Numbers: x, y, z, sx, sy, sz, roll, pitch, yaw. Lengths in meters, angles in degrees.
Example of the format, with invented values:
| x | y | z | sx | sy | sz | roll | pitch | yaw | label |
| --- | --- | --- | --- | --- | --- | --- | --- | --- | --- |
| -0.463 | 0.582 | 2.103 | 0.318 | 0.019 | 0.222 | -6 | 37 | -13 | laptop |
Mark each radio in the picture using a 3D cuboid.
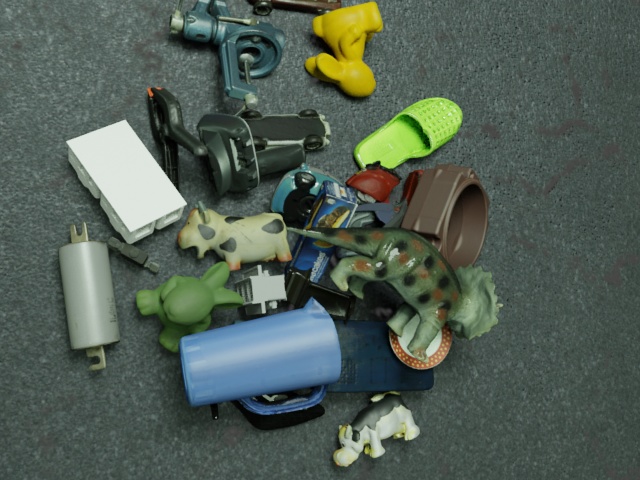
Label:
| x | y | z | sx | sy | sz | roll | pitch | yaw | label |
| --- | --- | --- | --- | --- | --- | --- | --- | --- | --- |
| 0.097 | 0.217 | 1.013 | 0.229 | 0.073 | 0.131 | 4 | 79 | -19 | radio |

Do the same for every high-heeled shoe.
| x | y | z | sx | sy | sz | roll | pitch | yaw | label |
| --- | --- | --- | --- | --- | --- | --- | --- | --- | --- |
| -0.109 | 0.253 | 0.958 | 0.248 | 0.086 | 0.145 | 14 | 45 | -33 | high-heeled shoe |

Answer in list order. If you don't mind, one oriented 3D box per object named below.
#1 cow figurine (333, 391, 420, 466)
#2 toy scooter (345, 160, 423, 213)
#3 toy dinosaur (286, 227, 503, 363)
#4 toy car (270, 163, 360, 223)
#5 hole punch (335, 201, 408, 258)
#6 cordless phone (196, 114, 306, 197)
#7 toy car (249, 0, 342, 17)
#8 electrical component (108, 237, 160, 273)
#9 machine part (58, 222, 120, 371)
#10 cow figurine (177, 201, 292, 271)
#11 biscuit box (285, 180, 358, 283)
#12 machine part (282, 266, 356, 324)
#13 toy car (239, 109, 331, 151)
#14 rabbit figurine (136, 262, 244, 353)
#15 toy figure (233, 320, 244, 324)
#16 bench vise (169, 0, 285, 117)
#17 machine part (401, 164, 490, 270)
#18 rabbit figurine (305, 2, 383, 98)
| x | y | z | sx | sy | sz | roll | pitch | yaw | label |
| --- | --- | --- | --- | --- | --- | --- | --- | --- | --- |
| 0.091 | 0.346 | 0.990 | 0.167 | 0.068 | 0.098 | -17 | 81 | -23 | cow figurine |
| 0.143 | -0.100 | 1.068 | 0.184 | 0.075 | 0.135 | 29 | 89 | -17 | toy scooter |
| 0.150 | 0.058 | 0.904 | 0.404 | 0.131 | 0.192 | 43 | 90 | -14 | toy dinosaur |
| -0.008 | -0.089 | 1.012 | 0.162 | 0.109 | 0.103 | 14 | 42 | -14 | toy car |
| 0.096 | -0.010 | 1.005 | 0.092 | 0.142 | 0.116 | 25 | 31 | 23 | hole punch |
| -0.115 | -0.163 | 0.957 | 0.184 | 0.089 | 0.146 | -16 | 130 | -12 | cordless phone |
| -0.049 | -0.500 | 1.094 | 0.202 | 0.053 | 0.089 | 1 | 78 | -16 | toy car |
| -0.316 | 0.026 | 0.915 | 0.094 | 0.063 | 0.021 | 32 | 73 | -12 | electrical component |
| -0.377 | 0.090 | 0.878 | 0.079 | 0.079 | 0.243 | -8 | 83 | -19 | machine part |
| -0.156 | -0.009 | 0.962 | 0.195 | 0.085 | 0.127 | -7 | 89 | -16 | cow figurine |
| -0.002 | -0.003 | 0.962 | 0.059 | 0.063 | 0.202 | 16 | 118 | -15 | biscuit box |
| -0.002 | 0.099 | 0.960 | 0.139 | 0.039 | 0.084 | 22 | 112 | -5 | machine part |
| -0.076 | -0.208 | 1.036 | 0.202 | 0.056 | 0.073 | -6 | 76 | -20 | toy car |
| -0.207 | 0.110 | 0.879 | 0.159 | 0.170 | 0.121 | -23 | 90 | -19 | rabbit figurine |
| -0.091 | 0.192 | 0.965 | 0.154 | 0.058 | 0.064 | 23 | 105 | -15 | toy figure |
| -0.161 | -0.343 | 0.985 | 0.223 | 0.129 | 0.240 | 8 | 59 | -35 | bench vise |
| 0.251 | -0.028 | 1.042 | 0.201 | 0.087 | 0.201 | 42 | 67 | -45 | machine part |
| 0.057 | -0.369 | 1.077 | 0.162 | 0.122 | 0.173 | -20 | 106 | -17 | rabbit figurine |
